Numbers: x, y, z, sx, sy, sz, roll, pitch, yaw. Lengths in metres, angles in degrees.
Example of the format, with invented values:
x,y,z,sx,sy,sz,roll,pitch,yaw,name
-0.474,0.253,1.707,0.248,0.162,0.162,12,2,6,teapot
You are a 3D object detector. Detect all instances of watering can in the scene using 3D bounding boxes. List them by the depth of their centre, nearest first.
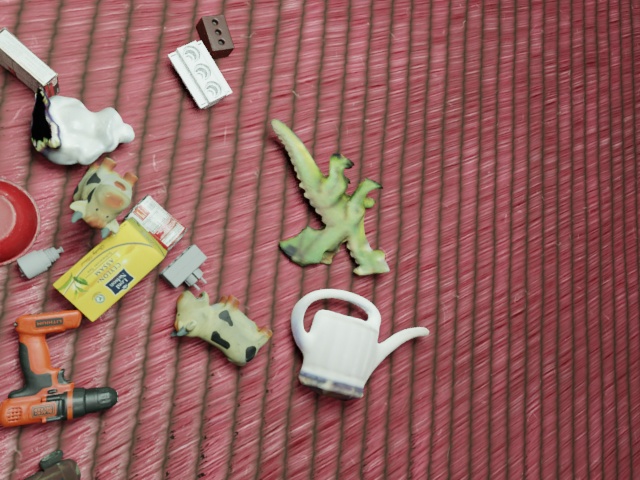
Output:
x,y,z,sx,sy,sz,roll,pitch,yaw,name
0.085,0.240,1.128,0.346,0.227,0.103,22,-15,-21,watering can

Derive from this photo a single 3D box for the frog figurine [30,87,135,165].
x,y,z,sx,sy,sz,roll,pitch,yaw,name
-0.433,-0.200,0.944,0.160,0.139,0.120,-5,-40,-52,frog figurine

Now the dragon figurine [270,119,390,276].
x,y,z,sx,sy,sz,roll,pitch,yaw,name
0.003,-0.057,1.139,0.407,0.245,0.122,33,-12,-17,dragon figurine
